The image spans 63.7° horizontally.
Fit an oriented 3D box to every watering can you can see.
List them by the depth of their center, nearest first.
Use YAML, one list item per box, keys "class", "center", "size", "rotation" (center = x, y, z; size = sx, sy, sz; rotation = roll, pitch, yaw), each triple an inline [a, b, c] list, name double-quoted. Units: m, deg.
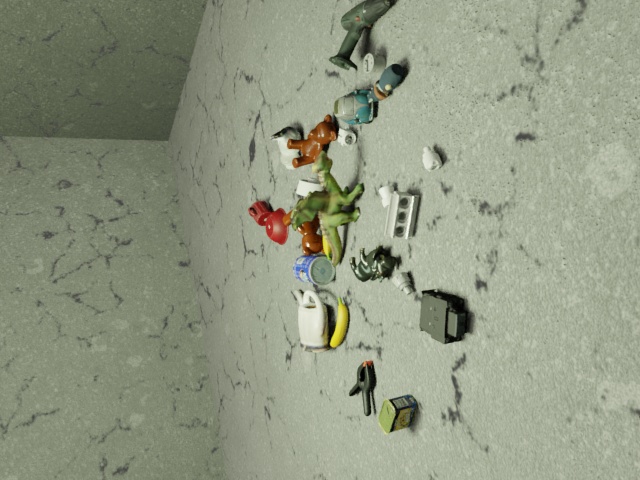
- class: "watering can"
  center: [-0.036, 0.294, 1.912]
  size: [0.347, 0.104, 0.224]
  rotation: [179, 88, -73]

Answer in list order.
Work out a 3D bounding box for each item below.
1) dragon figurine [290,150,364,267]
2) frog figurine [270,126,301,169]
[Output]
- class: "dragon figurine"
  center: [0.005, -0.083, 1.658]
  size: [0.124, 0.243, 0.404]
  rotation: [33, 119, 51]
- class: "frog figurine"
  center: [-0.115, -0.361, 2.028]
  size: [0.137, 0.125, 0.157]
  rotation: [-8, 122, 53]
